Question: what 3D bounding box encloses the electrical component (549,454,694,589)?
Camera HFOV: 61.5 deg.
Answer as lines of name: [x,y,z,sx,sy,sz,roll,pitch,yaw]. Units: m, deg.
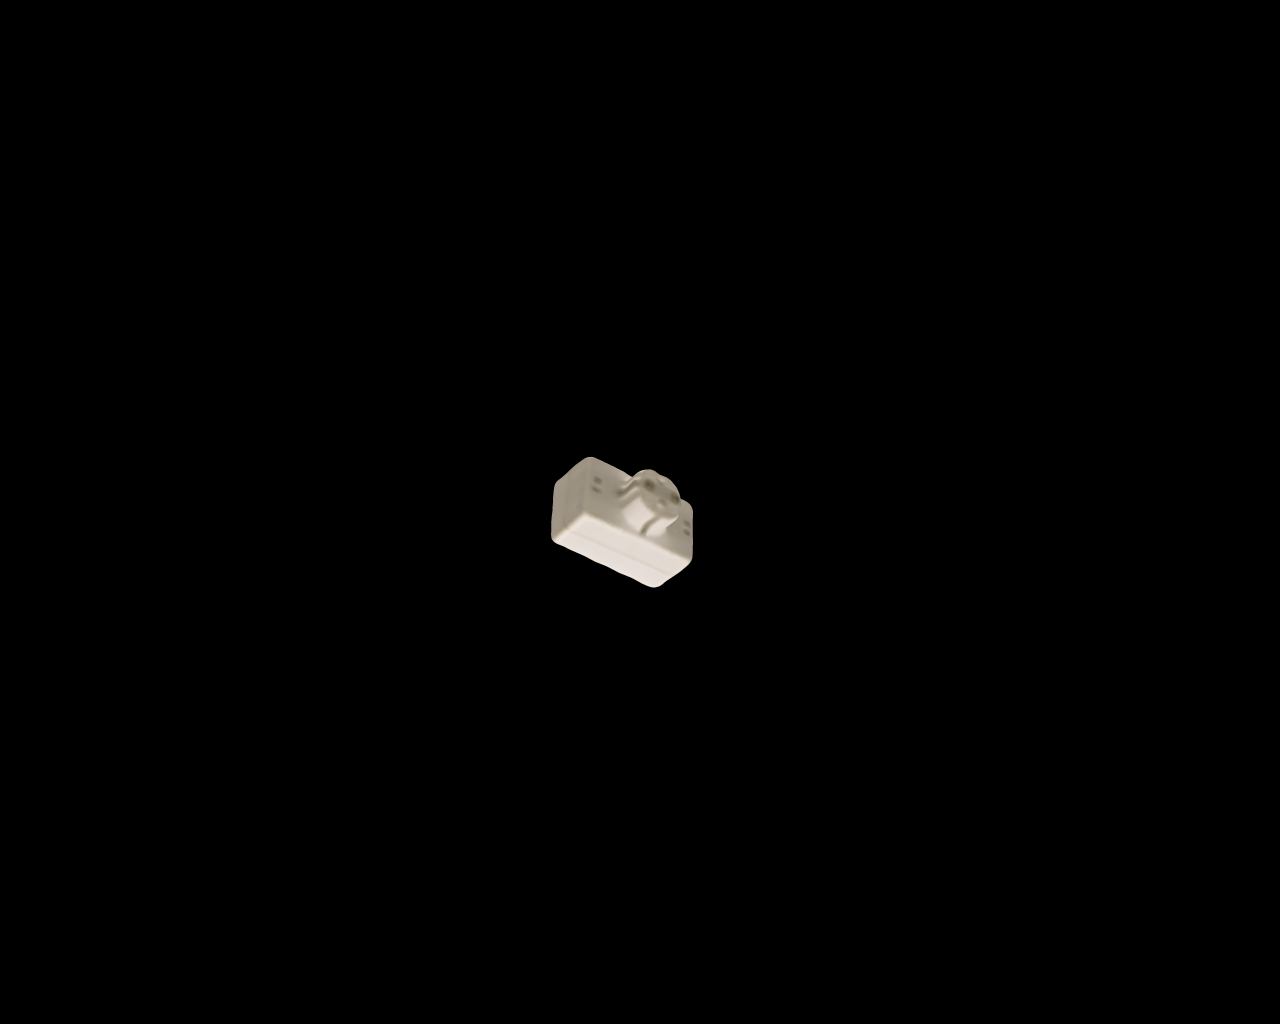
electrical component: [0.001,-0.003,0.650,0.083,0.047,0.075,25,-45,-28]
